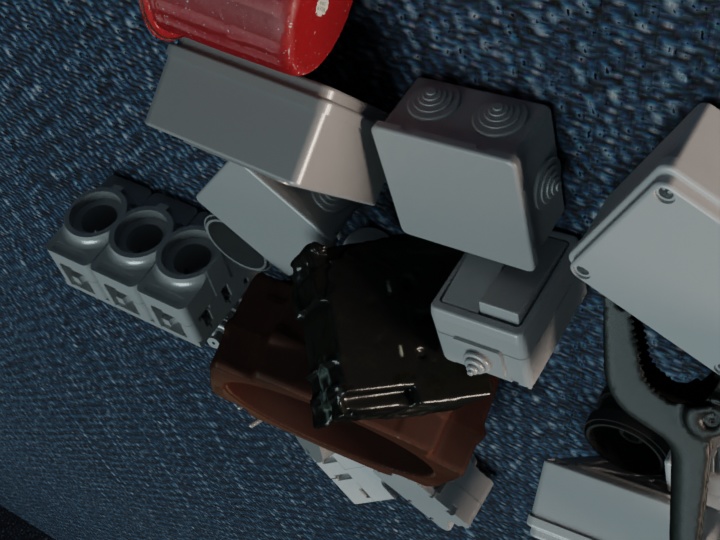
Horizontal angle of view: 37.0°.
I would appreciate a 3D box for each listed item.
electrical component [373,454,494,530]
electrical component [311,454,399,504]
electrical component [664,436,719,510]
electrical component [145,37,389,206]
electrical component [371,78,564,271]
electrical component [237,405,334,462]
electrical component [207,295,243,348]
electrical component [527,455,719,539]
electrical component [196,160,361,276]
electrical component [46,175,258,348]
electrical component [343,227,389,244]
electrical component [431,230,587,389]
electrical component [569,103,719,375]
[{"bbox_3d":[0.068,0.182,0.964,0.089,0.055,0.050,40,153,-8],"label":"electrical component"},{"bbox_3d":[0.002,0.174,1.015,0.056,0.050,0.089,-16,126,34],"label":"electrical component"},{"bbox_3d":[0.231,0.113,0.676,0.066,0.047,0.076,18,149,31],"label":"electrical component"},{"bbox_3d":[-0.046,-0.083,0.617,0.109,0.056,0.109,24,-173,23],"label":"electrical component"},{"bbox_3d":[0.063,-0.055,0.599,0.100,0.048,0.099,19,149,30],"label":"electrical component"},{"bbox_3d":[-0.071,0.109,0.939,0.138,0.074,0.052,55,157,11],"label":"electrical component"},{"bbox_3d":[-0.105,0.036,0.911,0.040,0.078,0.040,17,137,17],"label":"electrical component"},{"bbox_3d":[0.191,0.172,0.755,0.109,0.056,0.109,15,-178,35],"label":"electrical component"},{"bbox_3d":[-0.054,-0.051,0.740,0.100,0.048,0.100,41,153,-10],"label":"electrical component"},{"bbox_3d":[-0.172,-0.013,0.891,0.150,0.089,0.061,22,150,25],"label":"electrical component"},{"bbox_3d":[0.000,0.000,0.768,0.040,0.040,0.078,35,153,1],"label":"electrical component"},{"bbox_3d":[0.086,0.020,0.639,0.062,0.096,0.061,18,148,30],"label":"electrical component"},{"bbox_3d":[0.177,-0.011,0.531,0.109,0.056,0.108,35,153,2],"label":"electrical component"}]
